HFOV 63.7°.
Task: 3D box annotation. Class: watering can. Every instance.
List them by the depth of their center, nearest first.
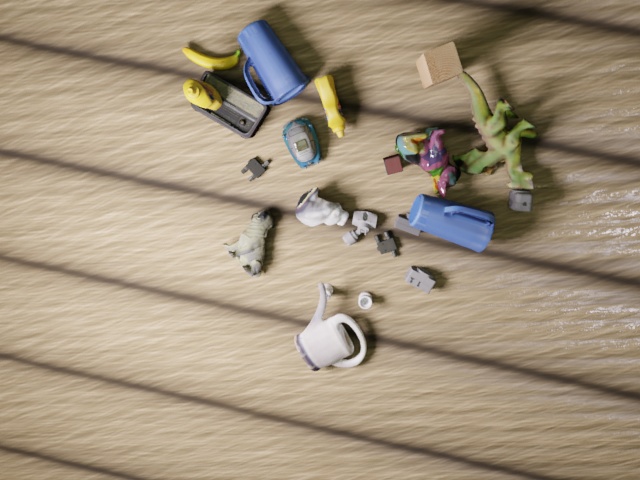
[{"bbox_3d":[0.012,0.308,1.716,0.223,0.106,0.343,-29,111,9],"label":"watering can"}]

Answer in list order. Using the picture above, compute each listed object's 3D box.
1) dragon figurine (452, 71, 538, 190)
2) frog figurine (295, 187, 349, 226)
[{"bbox_3d":[0.514,-0.307,1.589,0.410,0.124,0.240,38,109,-1],"label":"dragon figurine"},{"bbox_3d":[0.005,-0.084,1.661,0.158,0.125,0.135,40,135,-12],"label":"frog figurine"}]
